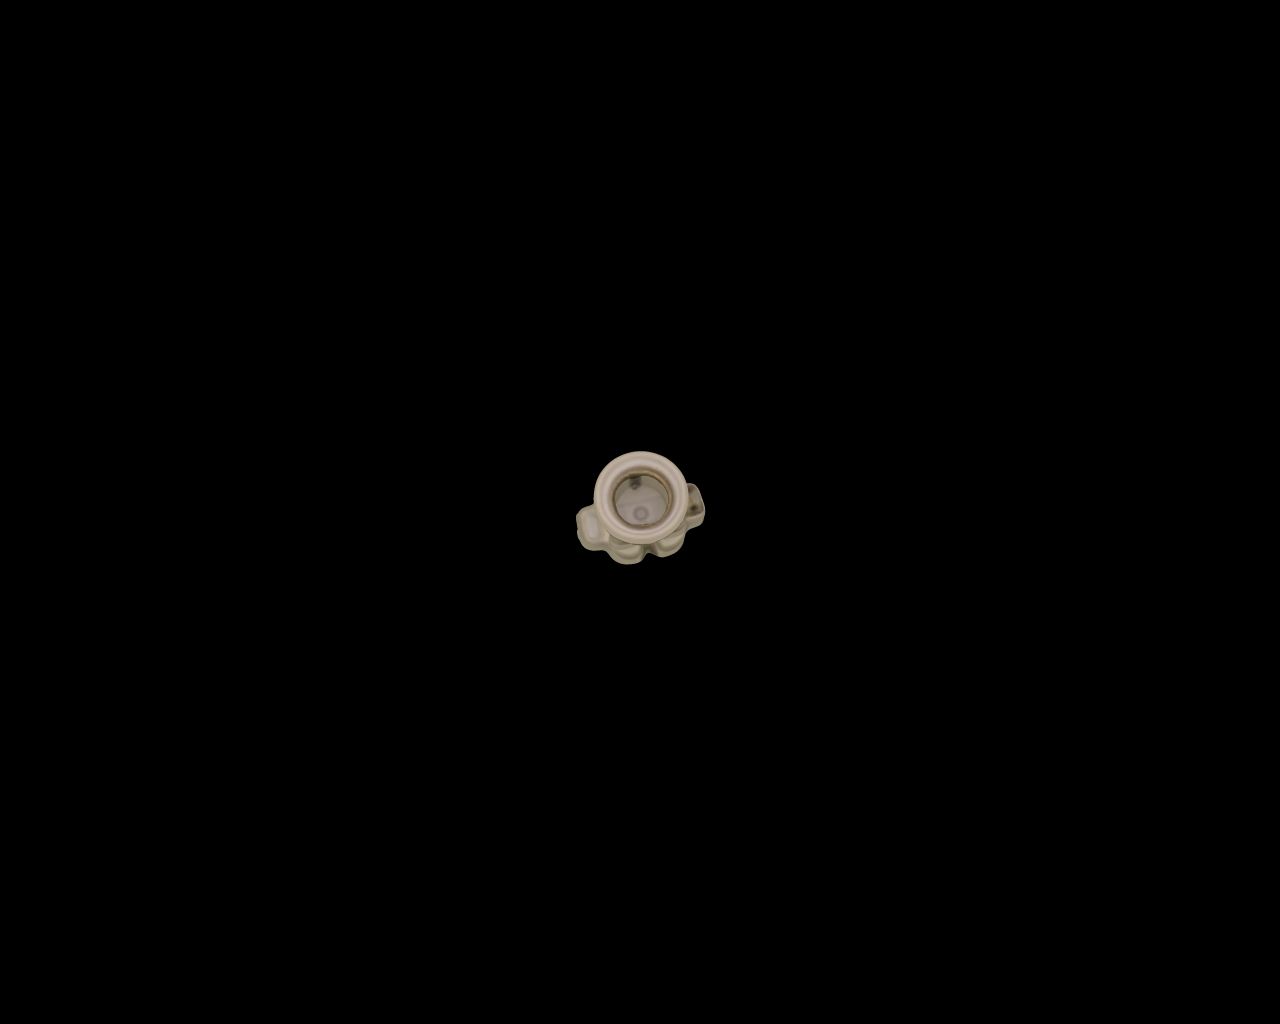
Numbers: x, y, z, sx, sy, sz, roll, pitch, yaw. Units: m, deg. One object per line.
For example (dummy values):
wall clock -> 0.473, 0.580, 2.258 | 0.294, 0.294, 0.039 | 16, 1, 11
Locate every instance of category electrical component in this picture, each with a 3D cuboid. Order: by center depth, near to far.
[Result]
electrical component -> 0.001, -0.003, 0.650 | 0.078, 0.058, 0.057 | -13, -15, -3
